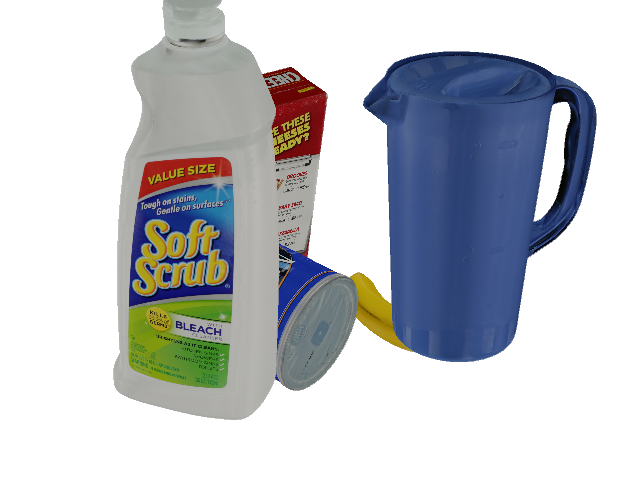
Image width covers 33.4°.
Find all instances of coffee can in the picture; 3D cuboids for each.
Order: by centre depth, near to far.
[{"bbox_3d":[-0.054,0.049,0.895,0.140,0.103,0.102,26,13,28],"label":"coffee can"}]

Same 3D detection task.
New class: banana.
[{"bbox_3d":[0.074,0.080,1.150,0.069,0.037,0.198,4,18,-38],"label":"banana"}]

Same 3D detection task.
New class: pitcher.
[{"bbox_3d":[0.127,-0.027,0.881,0.149,0.243,0.144,17,32,30],"label":"pitcher"}]

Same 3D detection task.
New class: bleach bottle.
[{"bbox_3d":[-0.074,-0.017,0.602,0.103,0.251,0.068,11,34,15],"label":"bleach bottle"}]

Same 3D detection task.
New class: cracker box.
[{"bbox_3d":[-0.086,-0.052,1.066,0.163,0.214,0.072,-20,45,-31],"label":"cracker box"}]
